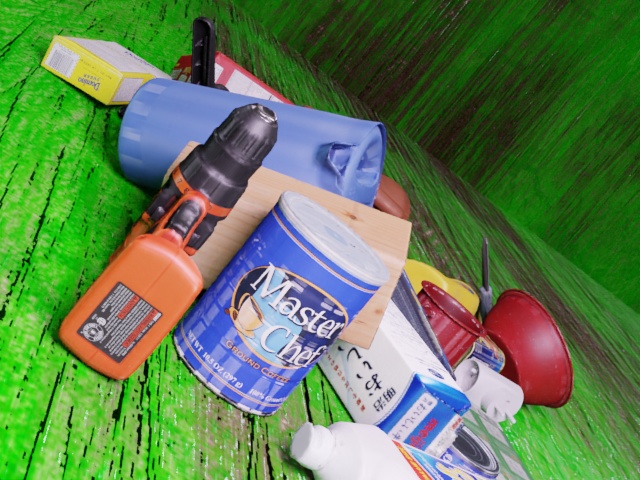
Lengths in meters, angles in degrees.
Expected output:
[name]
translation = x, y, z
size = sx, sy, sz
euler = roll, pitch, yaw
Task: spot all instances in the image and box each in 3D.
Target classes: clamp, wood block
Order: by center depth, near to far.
[wood block]
translation = -0.036, 0.002, 0.906
size = 0.206, 0.090, 0.090
euler = 20, 25, 0
[clamp]
translation = -0.148, -0.143, 1.246
size = 0.036, 0.164, 0.210
euler = 26, -14, 17

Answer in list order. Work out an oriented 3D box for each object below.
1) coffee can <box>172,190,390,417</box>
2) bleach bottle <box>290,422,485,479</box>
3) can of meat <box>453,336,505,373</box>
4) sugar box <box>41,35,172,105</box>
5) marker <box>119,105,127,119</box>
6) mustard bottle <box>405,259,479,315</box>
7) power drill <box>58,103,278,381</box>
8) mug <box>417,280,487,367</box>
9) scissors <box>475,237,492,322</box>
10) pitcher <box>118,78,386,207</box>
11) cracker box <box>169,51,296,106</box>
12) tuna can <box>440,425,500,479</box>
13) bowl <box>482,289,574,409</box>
[coffee can]
translation = -0.030, 0.048, 0.810
size = 0.102, 0.140, 0.103
euler = 37, 13, -10
[bleach bottle]
translation = 0.086, 0.202, 0.791
size = 0.250, 0.068, 0.102
euler = 31, 15, -25
[can of meat]
translation = 0.168, 0.124, 1.301
size = 0.083, 0.057, 0.102
euler = 30, 16, -46
[sugar box]
translation = -0.247, -0.198, 1.255
size = 0.093, 0.048, 0.176
euler = 32, 10, 6
[marker]
translation = -0.211, -0.152, 1.268
size = 0.020, 0.020, 0.121
euler = 40, 12, 3
[mustard bottle]
translation = 0.160, 0.073, 1.428
size = 0.096, 0.058, 0.191
euler = 20, -2, 30
[power drill]
translation = -0.100, -0.001, 0.734
size = 0.057, 0.185, 0.187
euler = 37, 23, -9
[mug]
translation = 0.117, 0.102, 1.170
size = 0.093, 0.081, 0.117
euler = 47, 15, 31
[scissors]
translation = 0.229, 0.091, 1.431
size = 0.202, 0.016, 0.096
euler = 86, -13, -54
[pitcher]
translation = -0.064, -0.073, 1.036
size = 0.243, 0.149, 0.144
euler = 17, 30, 15
[cracker box]
translation = -0.092, -0.167, 1.429
size = 0.213, 0.072, 0.164
euler = 32, -7, -24
[tuna can]
translation = 0.122, 0.195, 0.975
size = 0.086, 0.034, 0.086
euler = 37, 13, -10
[bowl]
translation = 0.246, 0.145, 1.340
size = 0.162, 0.055, 0.162
euler = 52, -26, 39
